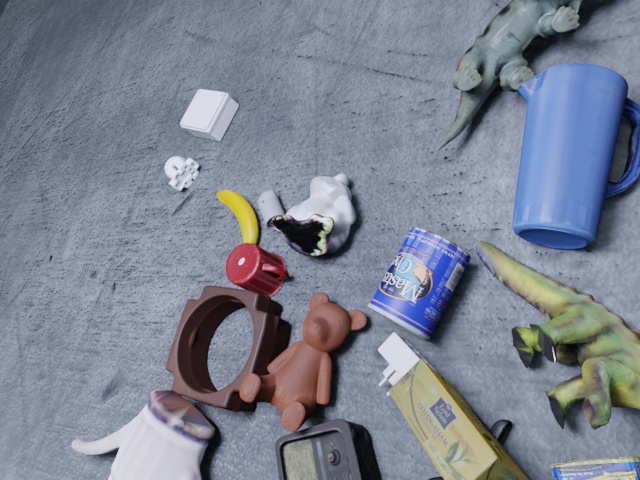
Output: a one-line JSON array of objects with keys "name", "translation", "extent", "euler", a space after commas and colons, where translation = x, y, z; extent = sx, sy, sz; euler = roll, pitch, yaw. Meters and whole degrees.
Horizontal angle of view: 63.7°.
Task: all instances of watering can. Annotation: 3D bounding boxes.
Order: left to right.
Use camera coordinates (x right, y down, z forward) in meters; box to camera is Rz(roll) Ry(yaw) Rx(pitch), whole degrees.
[{"name": "watering can", "translation": [-0.314, 0.370, 0.912], "extent": [0.350, 0.102, 0.226], "euler": [21, 79, 37]}]

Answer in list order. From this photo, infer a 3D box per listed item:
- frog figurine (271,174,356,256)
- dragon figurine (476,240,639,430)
[{"name": "frog figurine", "translation": [0.003, -0.048, 0.948], "extent": [0.136, 0.121, 0.163], "euler": [-17, 23, 33]}, {"name": "dragon figurine", "translation": [0.378, 0.107, 0.638], "extent": [0.242, 0.119, 0.420], "euler": [-17, 46, 4]}]
